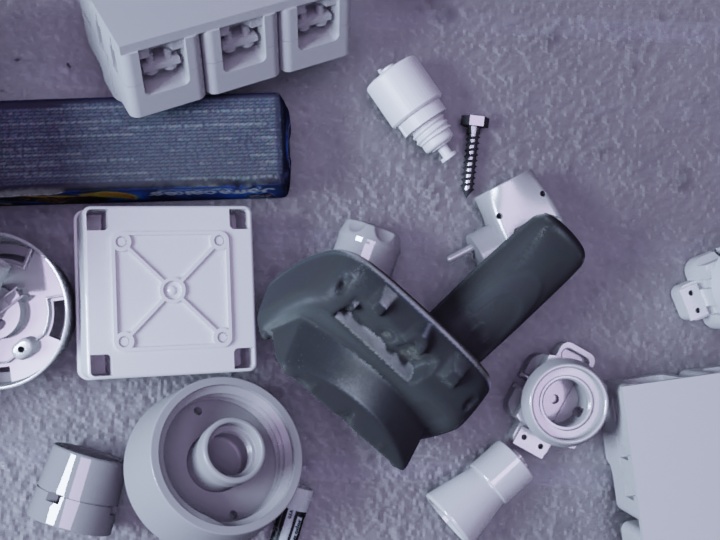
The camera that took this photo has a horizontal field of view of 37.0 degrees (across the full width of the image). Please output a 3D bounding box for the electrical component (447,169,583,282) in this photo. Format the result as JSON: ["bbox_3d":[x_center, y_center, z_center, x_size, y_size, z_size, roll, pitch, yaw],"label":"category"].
[{"bbox_3d":[0.098,-0.016,0.723,0.079,0.043,0.077,-27,90,-4],"label":"electrical component"}]

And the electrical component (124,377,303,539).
[{"bbox_3d":[-0.088,0.119,0.675,0.108,0.060,0.108,10,65,-23],"label":"electrical component"}]

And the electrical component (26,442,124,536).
[{"bbox_3d":[-0.181,0.141,0.694,0.055,0.055,0.047,17,83,-3],"label":"electrical component"}]

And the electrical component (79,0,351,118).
[{"bbox_3d":[-0.091,-0.159,0.678,0.150,0.061,0.089,-21,52,-19],"label":"electrical component"}]

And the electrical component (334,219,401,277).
[{"bbox_3d":[0.000,0.000,0.717,0.043,0.043,0.062,19,88,-3],"label":"electrical component"}]

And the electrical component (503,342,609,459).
[{"bbox_3d":[0.132,0.087,0.714,0.058,0.057,0.078,29,86,-2],"label":"electrical component"}]

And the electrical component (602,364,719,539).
[{"bbox_3d":[0.229,0.161,0.716,0.105,0.060,0.186,-7,88,-4],"label":"electrical component"}]

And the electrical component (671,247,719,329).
[{"bbox_3d":[0.258,0.010,0.726,0.078,0.057,0.058,-21,89,-4],"label":"electrical component"}]

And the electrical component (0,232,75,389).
[{"bbox_3d":[-0.231,0.026,0.690,0.099,0.064,0.099,0,88,-4],"label":"electrical component"}]

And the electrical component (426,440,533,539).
[{"bbox_3d":[0.083,0.146,0.718,0.065,0.044,0.044,-40,91,-9],"label":"electrical component"}]

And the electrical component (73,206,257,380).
[{"bbox_3d":[-0.125,0.014,0.689,0.109,0.056,0.108,-1,87,-20],"label":"electrical component"}]

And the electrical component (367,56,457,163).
[{"bbox_3d":[0.038,-0.107,0.724,0.040,0.040,0.078,-35,90,-4],"label":"electrical component"}]
